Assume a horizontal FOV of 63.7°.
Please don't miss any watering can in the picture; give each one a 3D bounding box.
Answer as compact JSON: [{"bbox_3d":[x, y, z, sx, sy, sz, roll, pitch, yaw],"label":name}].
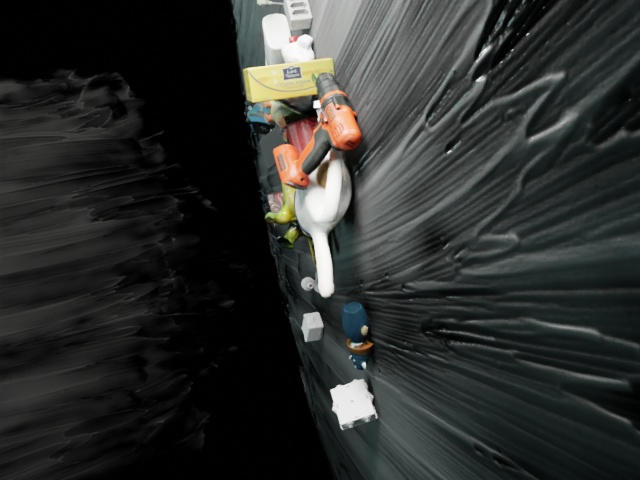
[{"bbox_3d":[0.003,-0.053,1.048,0.222,0.104,0.351,134,142,-75],"label":"watering can"}]

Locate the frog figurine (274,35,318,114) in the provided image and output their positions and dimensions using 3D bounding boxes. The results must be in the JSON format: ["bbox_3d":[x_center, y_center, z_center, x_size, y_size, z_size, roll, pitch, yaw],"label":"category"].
[{"bbox_3d":[-0.044,-0.368,1.146,0.158,0.122,0.139,-61,13,11],"label":"frog figurine"}]

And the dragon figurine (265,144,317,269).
[{"bbox_3d":[-0.031,-0.085,1.316,0.402,0.122,0.248,61,-150,-52],"label":"dragon figurine"}]
